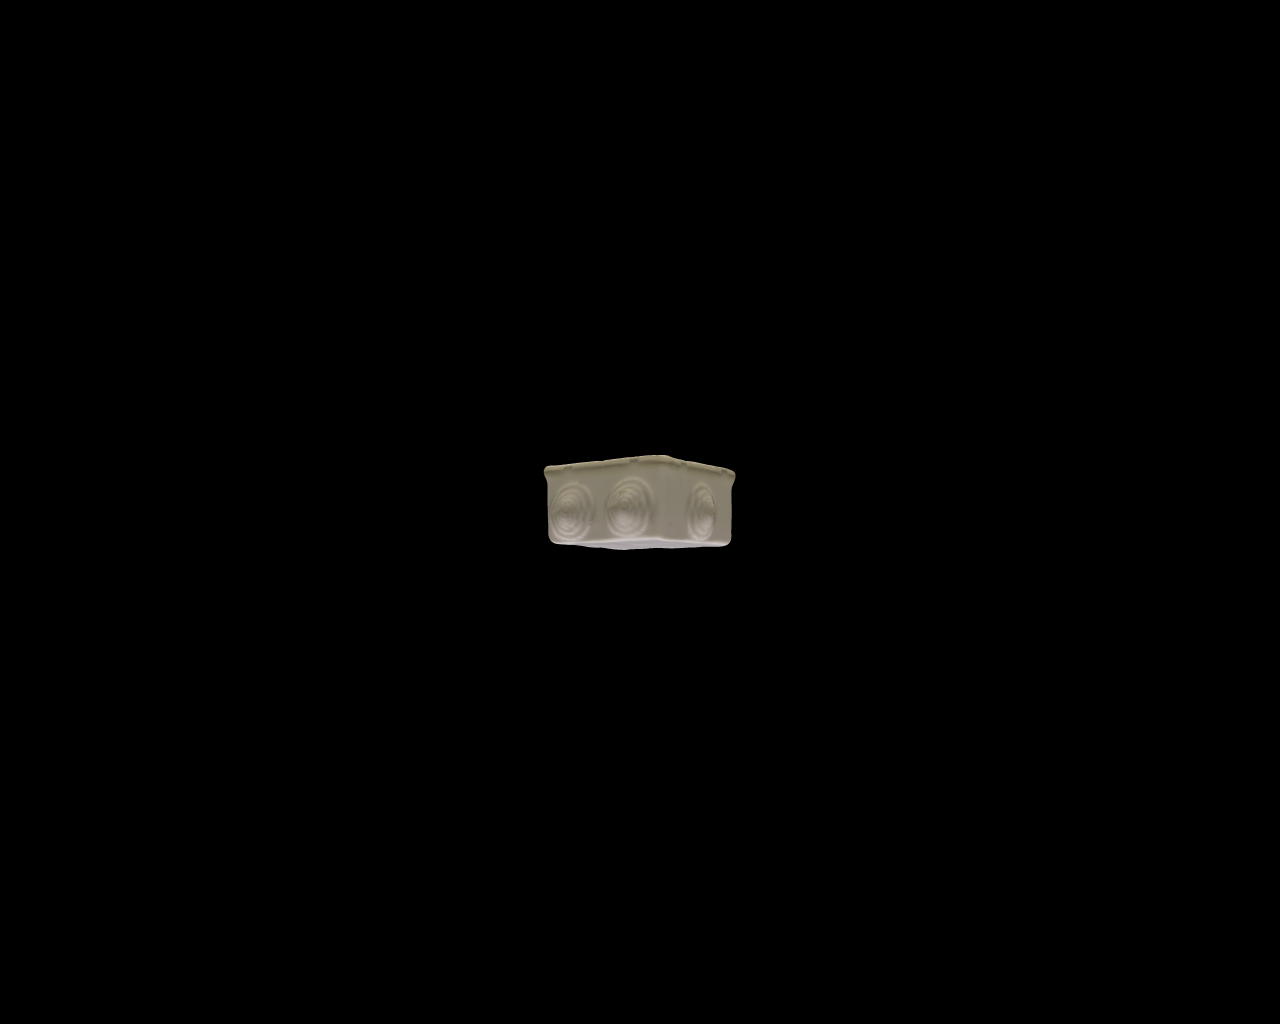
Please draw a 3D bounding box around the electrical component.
[{"bbox_3d":[0.001,-0.003,0.650,0.100,0.048,0.100,-3,-6,33],"label":"electrical component"}]
